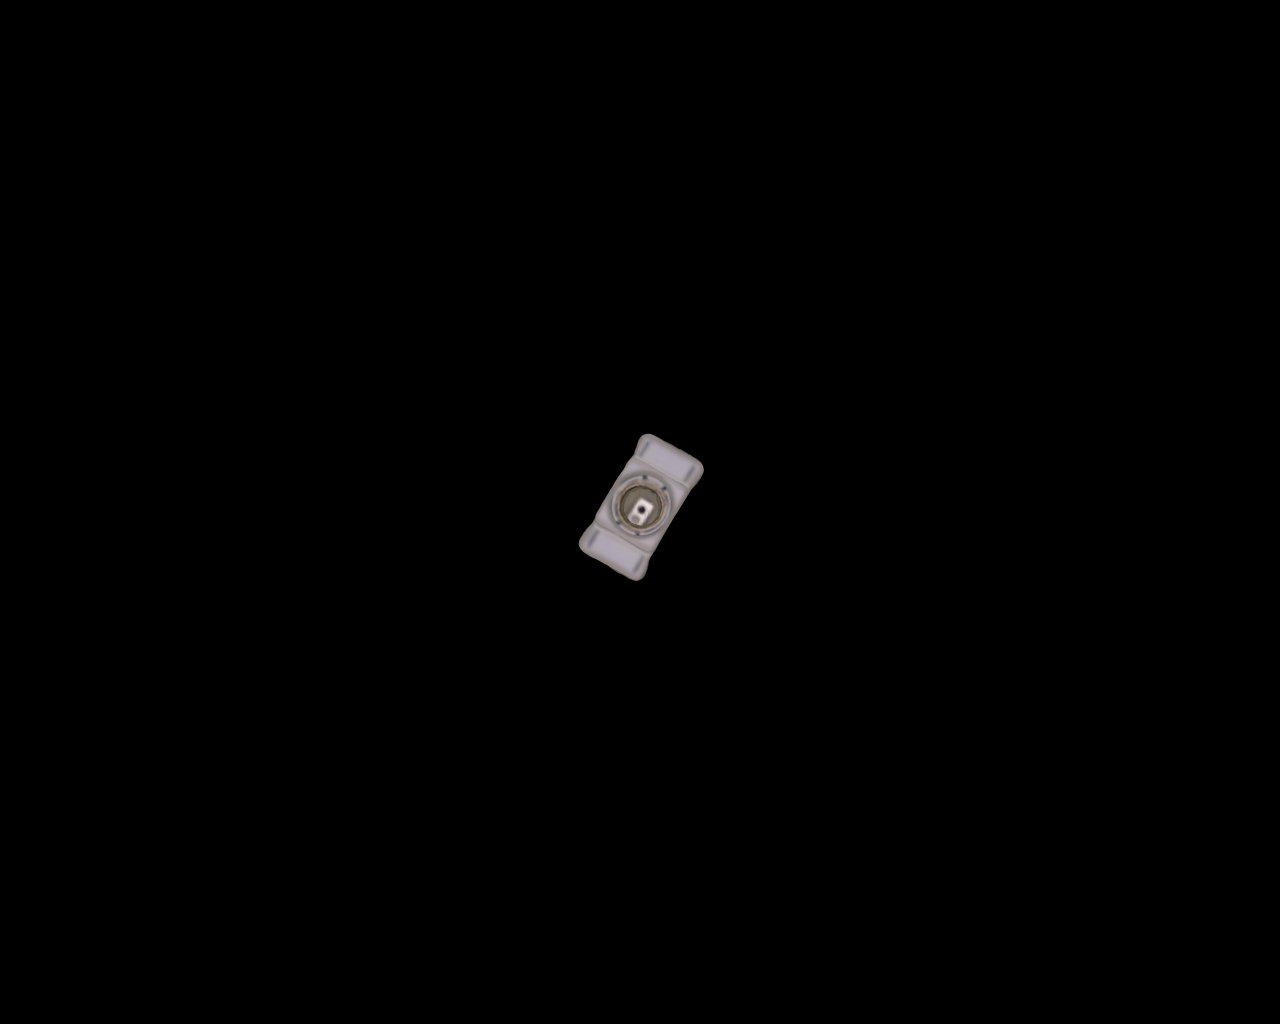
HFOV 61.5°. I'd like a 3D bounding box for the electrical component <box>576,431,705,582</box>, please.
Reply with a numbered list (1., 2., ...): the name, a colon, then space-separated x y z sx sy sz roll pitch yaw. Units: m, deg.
1. electrical component: 0.001 -0.003 0.650 0.042 0.081 0.063 32 -4 2
